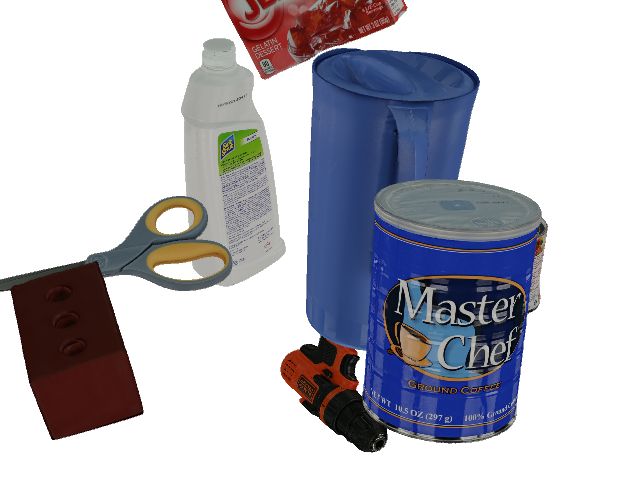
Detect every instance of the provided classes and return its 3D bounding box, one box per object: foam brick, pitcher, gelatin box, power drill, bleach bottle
[{"bbox_3d":[-0.136,0.061,0.591,0.053,0.051,0.078,-17,43,-13],"label":"foam brick"},{"bbox_3d":[0.051,-0.028,0.886,0.145,0.243,0.149,23,32,31],"label":"pitcher"},{"bbox_3d":[-0.009,-0.136,0.572,0.089,0.073,0.030,-18,21,29],"label":"gelatin box"},{"bbox_3d":[0.039,0.123,1.206,0.057,0.188,0.185,13,15,-42],"label":"power drill"},{"bbox_3d":[-0.087,-0.081,1.055,0.068,0.251,0.102,27,43,34],"label":"bleach bottle"}]

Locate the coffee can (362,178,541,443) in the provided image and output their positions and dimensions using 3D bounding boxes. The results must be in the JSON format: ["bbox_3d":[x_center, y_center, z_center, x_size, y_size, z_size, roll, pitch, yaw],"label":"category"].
[{"bbox_3d":[0.081,0.042,0.680,0.103,0.140,0.103,2,20,-1],"label":"coffee can"}]

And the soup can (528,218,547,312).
[{"bbox_3d":[0.221,0.025,1.216,0.068,0.102,0.068,-2,30,1],"label":"soup can"}]

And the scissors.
[{"bbox_3d":[-0.172,0.004,0.868,0.201,0.096,0.016,2,-33,-10],"label":"scissors"}]
